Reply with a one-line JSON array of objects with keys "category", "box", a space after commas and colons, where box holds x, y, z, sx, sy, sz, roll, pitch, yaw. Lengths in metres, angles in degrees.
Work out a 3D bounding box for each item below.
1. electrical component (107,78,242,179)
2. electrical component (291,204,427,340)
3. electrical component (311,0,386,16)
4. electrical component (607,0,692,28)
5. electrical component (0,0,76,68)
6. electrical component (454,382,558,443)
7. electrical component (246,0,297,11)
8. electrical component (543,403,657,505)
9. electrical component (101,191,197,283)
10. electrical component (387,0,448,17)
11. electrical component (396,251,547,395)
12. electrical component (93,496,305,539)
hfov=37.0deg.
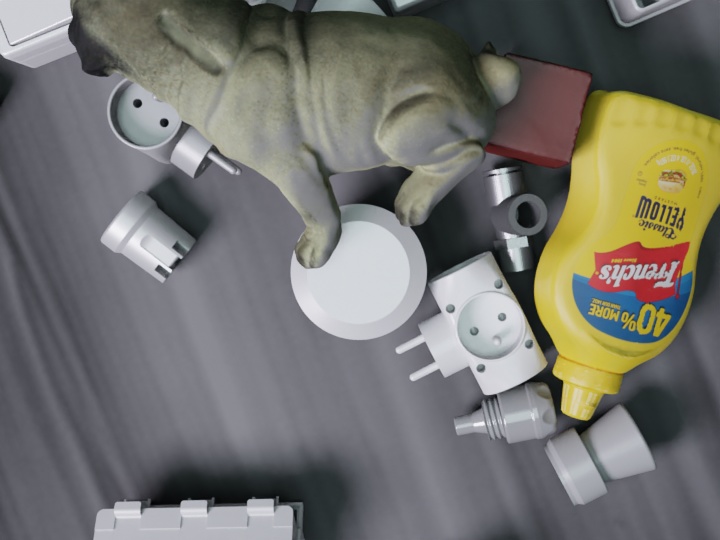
[{"category": "electrical component", "box": [-0.104, -0.081, 0.638, 0.079, 0.077, 0.044, 36, 94, 0]}, {"category": "electrical component", "box": [0.000, 0.000, 0.652, 0.080, 0.051, 0.080, 0, 94, 2]}, {"category": "electrical component", "box": [-0.017, -0.144, 0.647, 0.045, 0.045, 0.055, 42, 95, -1]}, {"category": "electrical component", "box": [0.186, -0.214, 0.628, 0.109, 0.056, 0.108, -23, 93, 4]}, {"category": "electrical component", "box": [-0.188, -0.164, 0.644, 0.096, 0.061, 0.061, -21, 93, 4]}, {"category": "electrical component", "box": [0.089, 0.090, 0.663, 0.061, 0.035, 0.035, -12, 93, 6]}, {"category": "electrical component", "box": [-0.085, -0.177, 0.632, 0.099, 0.064, 0.099, -2, 81, 15]}, {"category": "electrical component", "box": [0.146, 0.113, 0.657, 0.055, 0.045, 0.045, -28, 92, 4]}, {"category": "electrical component", "box": [-0.129, -0.019, 0.663, 0.046, 0.040, 0.040, 39, 94, -7]}, {"category": "electrical component", "box": [0.050, -0.188, 0.626, 0.083, 0.075, 0.047, -23, 93, 4]}, {"category": "electrical component", "box": [0.062, 0.040, 0.656, 0.079, 0.044, 0.077, -27, 92, 4]}, {"category": "electrical component", "box": [-0.098, 0.175, 0.656, 0.121, 0.063, 0.078, -2, 53, 3]}]
